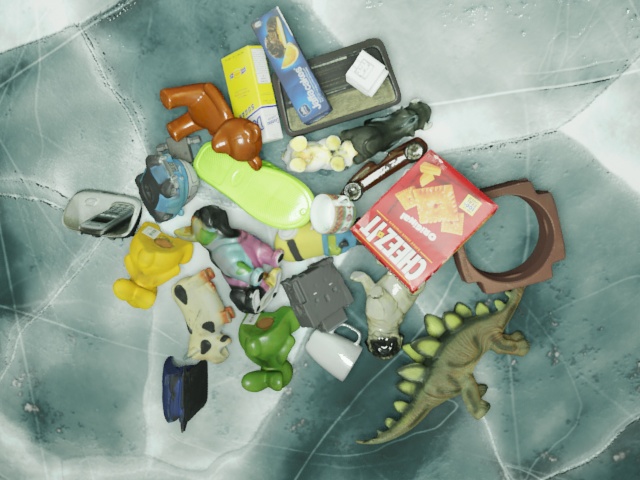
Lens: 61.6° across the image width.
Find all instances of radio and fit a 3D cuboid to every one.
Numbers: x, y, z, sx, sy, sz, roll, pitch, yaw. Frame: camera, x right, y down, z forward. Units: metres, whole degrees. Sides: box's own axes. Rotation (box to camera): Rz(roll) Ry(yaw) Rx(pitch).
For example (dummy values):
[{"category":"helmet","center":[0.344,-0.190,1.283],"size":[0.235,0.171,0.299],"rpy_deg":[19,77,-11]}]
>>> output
[{"category":"radio","center":[0.030,-0.290,1.033],"size":[0.230,0.073,0.131],"rpy_deg":[-16,98,5]}]

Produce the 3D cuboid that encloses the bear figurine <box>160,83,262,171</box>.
[{"category":"bear figurine","center":[-0.197,-0.205,1.007],"size":[0.132,0.120,0.196],"rpy_deg":[-26,61,-22]}]

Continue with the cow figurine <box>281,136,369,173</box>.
[{"category":"cow figurine","center":[0.012,-0.164,1.053],"size":[0.167,0.098,0.068],"rpy_deg":[-4,93,-15]}]

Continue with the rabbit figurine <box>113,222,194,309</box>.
[{"category":"rabbit figurine","center":[-0.345,0.075,1.084],"size":[0.122,0.162,0.173],"rpy_deg":[25,117,-14]}]

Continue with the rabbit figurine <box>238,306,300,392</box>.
[{"category":"rabbit figurine","center":[-0.093,0.240,1.089],"size":[0.121,0.159,0.170],"rpy_deg":[-8,118,12]}]

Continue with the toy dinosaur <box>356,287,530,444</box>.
[{"category":"toy dinosaur","center":[0.263,0.262,1.098],"size":[0.199,0.105,0.471],"rpy_deg":[35,90,5]}]

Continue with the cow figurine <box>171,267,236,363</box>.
[{"category":"cow figurine","center":[-0.244,0.167,1.113],"size":[0.127,0.085,0.194],"rpy_deg":[-24,95,6]}]

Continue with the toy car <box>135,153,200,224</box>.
[{"category":"toy car","center":[-0.293,-0.111,1.059],"size":[0.109,0.103,0.161],"rpy_deg":[58,142,11]}]

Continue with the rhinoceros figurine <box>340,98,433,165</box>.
[{"category":"rhinoceros figurine","center":[0.128,-0.207,0.997],"size":[0.190,0.112,0.073],"rpy_deg":[-30,95,-30]}]

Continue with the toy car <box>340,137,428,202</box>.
[{"category":"toy car","center":[0.118,-0.135,1.046],"size":[0.202,0.089,0.053],"rpy_deg":[-31,96,9]}]

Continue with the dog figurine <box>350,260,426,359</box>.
[{"category":"dog figurine","center":[0.159,0.136,1.095],"size":[0.172,0.121,0.190],"rpy_deg":[-20,120,-6]}]

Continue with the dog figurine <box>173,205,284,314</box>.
[{"category":"dog figurine","center":[-0.186,0.031,1.076],"size":[0.219,0.108,0.191],"rpy_deg":[31,137,18]}]

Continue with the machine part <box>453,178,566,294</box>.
[{"category":"machine part","center":[0.360,-0.008,1.055],"size":[0.201,0.087,0.201],"rpy_deg":[-15,99,5]}]

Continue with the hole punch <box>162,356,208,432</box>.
[{"category":"hole punch","center":[-0.298,0.311,1.127],"size":[0.092,0.116,0.142],"rpy_deg":[7,99,10]}]

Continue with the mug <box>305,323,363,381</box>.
[{"category":"mug","center":[0.029,0.220,1.111],"size":[0.107,0.081,0.109],"rpy_deg":[29,103,7]}]

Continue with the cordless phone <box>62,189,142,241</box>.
[{"category":"cordless phone","center":[-0.442,-0.038,1.041],"size":[0.147,0.184,0.088],"rpy_deg":[10,104,1]}]

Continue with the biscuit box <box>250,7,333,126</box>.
[{"category":"biscuit box","center":[-0.049,-0.309,0.969],"size":[0.059,0.063,0.202],"rpy_deg":[-28,94,9]}]

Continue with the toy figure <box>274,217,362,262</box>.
[{"category":"toy figure","center":[-0.002,-0.002,1.077],"size":[0.180,0.082,0.089],"rpy_deg":[-3,97,1]}]

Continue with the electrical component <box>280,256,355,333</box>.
[{"category":"electrical component","center":[0.001,0.115,1.081],"size":[0.115,0.058,0.134],"rpy_deg":[-30,97,-28]}]

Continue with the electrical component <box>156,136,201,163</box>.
[{"category":"electrical component","center":[-0.283,-0.180,1.092],"size":[0.094,0.021,0.063],"rpy_deg":[-14,98,4]}]
